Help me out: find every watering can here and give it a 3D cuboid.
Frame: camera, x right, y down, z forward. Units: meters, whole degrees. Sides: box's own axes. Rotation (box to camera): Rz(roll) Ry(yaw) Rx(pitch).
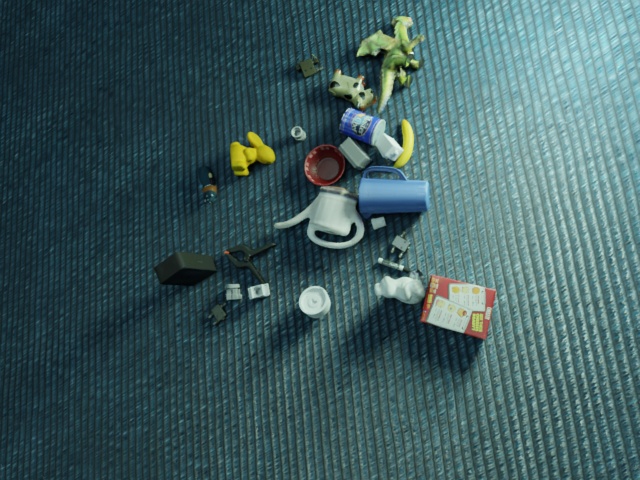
[{"bbox_3d":[0.006,-0.095,1.888,0.349,0.226,0.103,15,-7,22],"label":"watering can"}]

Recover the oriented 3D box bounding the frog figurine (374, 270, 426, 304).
[{"bbox_3d":[0.269,0.171,1.730,0.160,0.121,0.138,-22,13,-7],"label":"frog figurine"}]

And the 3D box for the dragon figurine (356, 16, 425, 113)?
[{"bbox_3d":[0.246,-0.681,1.936,0.245,0.413,0.120,32,-9,28],"label":"dragon figurine"}]
